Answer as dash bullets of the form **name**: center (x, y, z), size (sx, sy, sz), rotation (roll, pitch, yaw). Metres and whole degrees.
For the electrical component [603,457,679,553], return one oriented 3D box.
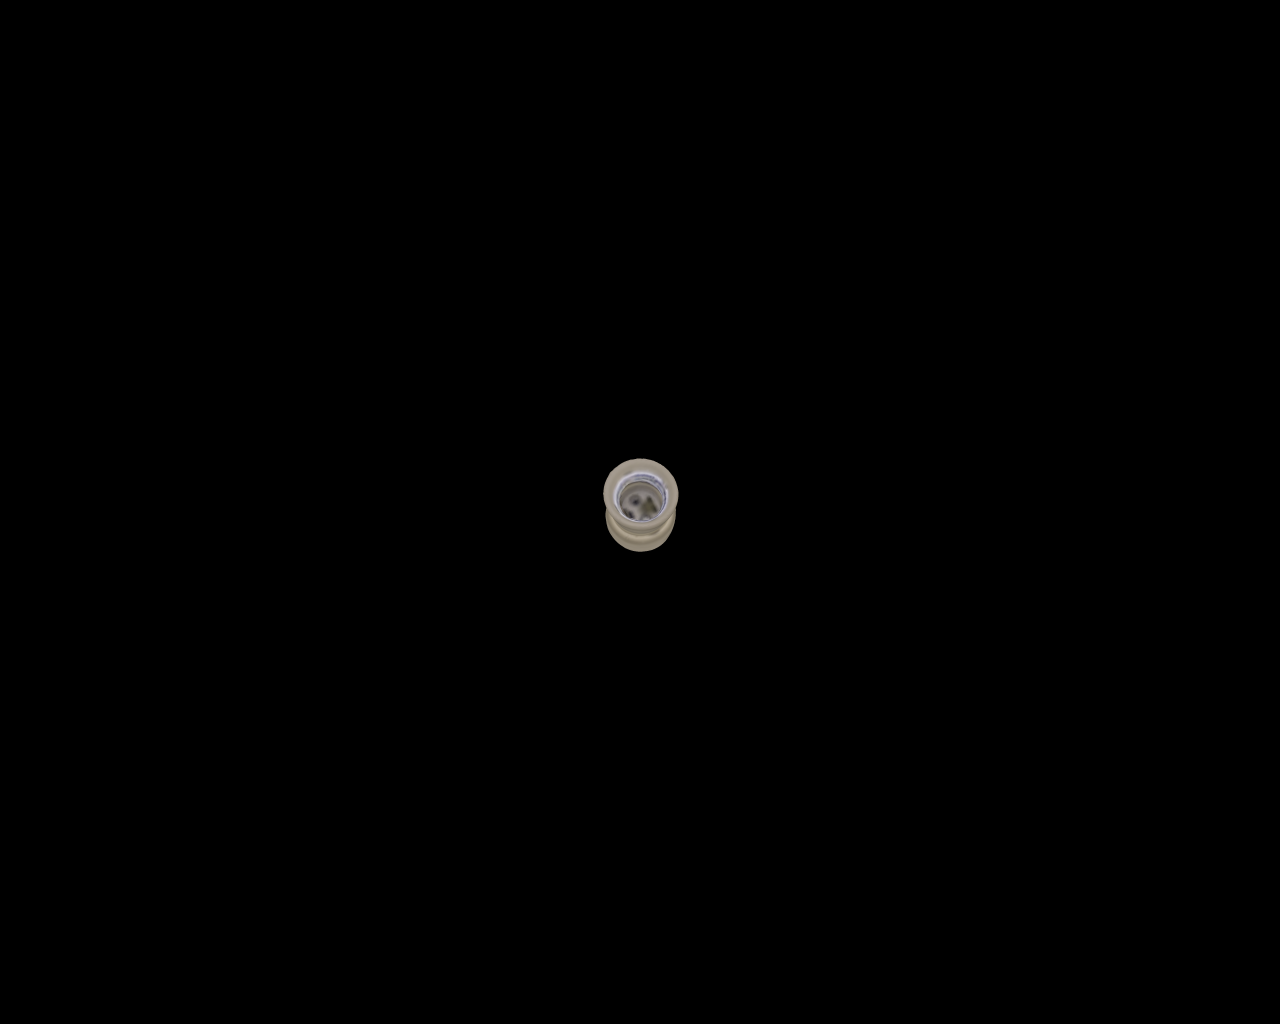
- **electrical component**: center (0.001, -0.003, 0.650), size (0.045, 0.045, 0.055), rotation (0, -19, 0)
